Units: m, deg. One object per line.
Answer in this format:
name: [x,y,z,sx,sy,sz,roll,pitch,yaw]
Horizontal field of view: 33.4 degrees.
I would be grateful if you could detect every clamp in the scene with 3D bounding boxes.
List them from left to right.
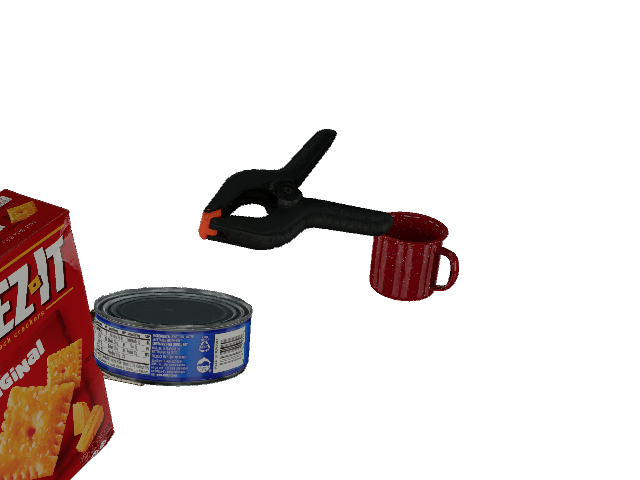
clamp: [-0.031,-0.044,0.947,0.171,0.120,0.039,-8,-39,-23]

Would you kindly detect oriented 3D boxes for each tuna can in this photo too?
tuna can: [-0.081,0.051,0.583,0.086,0.034,0.086,4,10,-1]

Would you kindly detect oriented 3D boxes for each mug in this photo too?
mug: [0.113,0.024,1.278,0.117,0.081,0.093,19,28,28]

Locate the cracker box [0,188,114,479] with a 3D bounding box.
cracker box: [-0.229,0.098,0.740,0.072,0.214,0.164,15,37,25]

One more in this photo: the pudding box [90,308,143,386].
pudding box: [-0.208,0.107,1.100,0.114,0.039,0.089,5,21,22]
